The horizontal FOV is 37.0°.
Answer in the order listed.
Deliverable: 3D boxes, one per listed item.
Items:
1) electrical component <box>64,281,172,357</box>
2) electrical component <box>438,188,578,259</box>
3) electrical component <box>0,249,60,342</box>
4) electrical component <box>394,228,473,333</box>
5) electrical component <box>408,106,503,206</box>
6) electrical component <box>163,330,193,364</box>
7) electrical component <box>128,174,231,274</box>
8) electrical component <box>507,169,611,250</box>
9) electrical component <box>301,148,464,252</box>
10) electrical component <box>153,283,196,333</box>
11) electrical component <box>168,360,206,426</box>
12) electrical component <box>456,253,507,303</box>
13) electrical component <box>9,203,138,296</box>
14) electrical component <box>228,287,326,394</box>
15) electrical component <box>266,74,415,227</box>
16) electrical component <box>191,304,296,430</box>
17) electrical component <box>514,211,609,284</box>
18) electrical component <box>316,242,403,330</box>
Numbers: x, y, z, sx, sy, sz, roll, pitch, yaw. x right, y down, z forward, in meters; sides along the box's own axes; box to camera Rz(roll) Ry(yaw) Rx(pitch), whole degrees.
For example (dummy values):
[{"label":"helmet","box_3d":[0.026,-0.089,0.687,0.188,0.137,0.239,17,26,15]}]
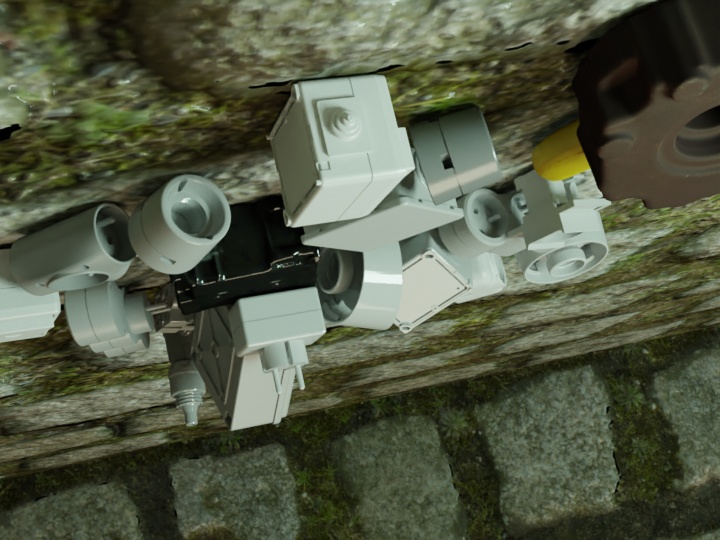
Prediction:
[{"label":"electrical component","box_3d":[-0.205,0.040,0.952,0.074,0.052,0.138,-13,169,0]},{"label":"electrical component","box_3d":[0.124,-0.037,0.949,0.138,0.052,0.074,-5,166,-35]},{"label":"electrical component","box_3d":[-0.260,0.024,0.790,0.062,0.061,0.096,-7,167,-26]},{"label":"electrical component","box_3d":[0.046,0.005,0.961,0.096,0.061,0.062,-35,120,26]},{"label":"electrical component","box_3d":[0.062,-0.075,0.694,0.047,0.055,0.055,-18,168,7]},{"label":"electrical component","box_3d":[-0.159,0.060,1.080,0.061,0.061,0.096,-19,167,27]},{"label":"electrical component","box_3d":[-0.117,-0.031,0.705,0.055,0.055,0.047,-4,162,-37]},{"label":"electrical component","box_3d":[0.159,-0.054,0.879,0.042,0.063,0.081,-3,165,-35]},{"label":"electrical component","box_3d":[0.012,-0.051,0.764,0.100,0.048,0.100,-19,167,30]},{"label":"electrical component","box_3d":[-0.159,0.036,1.007,0.055,0.048,0.066,2,163,-29]},{"label":"electrical component","box_3d":[-0.166,0.120,1.040,0.035,0.061,0.035,-9,160,-3]},{"label":"electrical component","box_3d":[0.114,-0.002,1.107,0.059,0.053,0.095,-16,168,15]},{"label":"electrical component","box_3d":[-0.185,-0.012,0.743,0.077,0.044,0.079,-19,167,25]},{"label":"electrical component","box_3d":[-0.063,0.059,0.856,0.066,0.076,0.047,-9,168,-19]},{"label":"electrical component","box_3d":[-0.010,-0.070,0.615,0.061,0.061,0.096,-9,168,-19]},{"label":"electrical component","box_3d":[-0.103,0.066,0.950,0.056,0.108,0.108,-8,129,-28]},{"label":"electrical component","box_3d":[0.206,-0.029,1.115,0.099,0.064,0.099,-12,155,-6]},{"label":"electrical component","box_3d":[0.000,0.000,0.881,0.064,0.099,0.099,1,163,-33]}]
